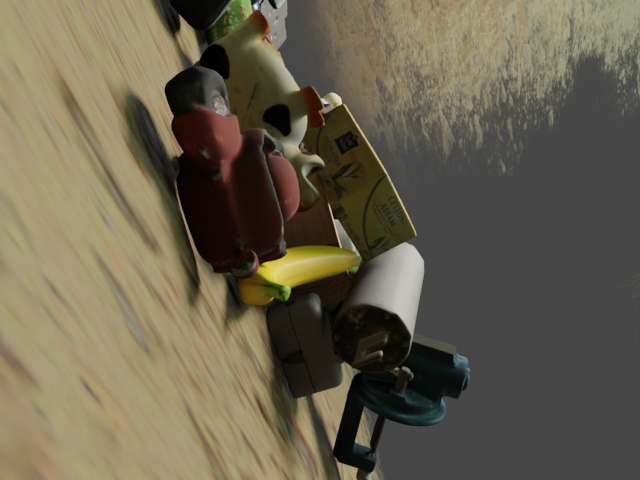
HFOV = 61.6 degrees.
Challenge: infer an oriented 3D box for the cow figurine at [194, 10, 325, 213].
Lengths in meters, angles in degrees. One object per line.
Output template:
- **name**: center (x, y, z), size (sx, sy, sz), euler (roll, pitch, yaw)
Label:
- **cow figurine**: center (-0.061, -0.114, 0.542), size (0.195, 0.127, 0.085), euler (59, 0, 7)

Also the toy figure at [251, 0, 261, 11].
- **toy figure**: center (-0.114, -0.288, 0.806), size (0.064, 0.058, 0.154), euler (44, -29, 26)

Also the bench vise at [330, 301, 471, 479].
- **bench vise**: center (0.060, 0.190, 0.673), size (0.129, 0.224, 0.240), euler (-71, 174, -77)

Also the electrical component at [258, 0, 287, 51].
- **electrical component**: center (-0.096, -0.360, 0.869), size (0.114, 0.058, 0.134), euler (94, 19, -55)

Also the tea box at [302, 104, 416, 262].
- **tea box**: center (0.038, -0.069, 0.610), size (0.098, 0.068, 0.170), euler (55, 9, -41)

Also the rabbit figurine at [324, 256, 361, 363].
- **rabbit figurine**: center (0.031, 0.089, 0.826), size (0.170, 0.159, 0.121), euler (54, 22, -27)

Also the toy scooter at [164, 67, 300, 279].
- **toy scooter**: center (-0.056, -0.028, 0.399), size (0.183, 0.075, 0.135), euler (51, 21, -73)

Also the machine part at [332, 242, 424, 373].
- **machine part**: center (0.067, 0.063, 0.572), size (0.243, 0.079, 0.079), euler (-57, 132, -63)

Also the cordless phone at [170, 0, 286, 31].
- **cordless phone**: center (-0.082, -0.272, 0.570), size (0.089, 0.146, 0.184), euler (37, 4, 7)

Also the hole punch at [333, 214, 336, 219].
- **hole punch**: center (-0.007, -0.046, 1.024), size (0.142, 0.116, 0.092), euler (-101, -179, -59)

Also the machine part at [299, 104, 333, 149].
- **machine part**: center (-0.028, -0.128, 0.822), size (0.179, 0.056, 0.179), euler (-24, 119, -52)

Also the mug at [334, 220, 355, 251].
- **mug**: center (-0.002, -0.003, 0.880), size (0.081, 0.107, 0.109), euler (-104, 178, -62)

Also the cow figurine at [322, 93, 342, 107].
- **cow figurine**: center (-0.032, -0.237, 1.054), size (0.068, 0.167, 0.098), euler (78, -4, -53)
